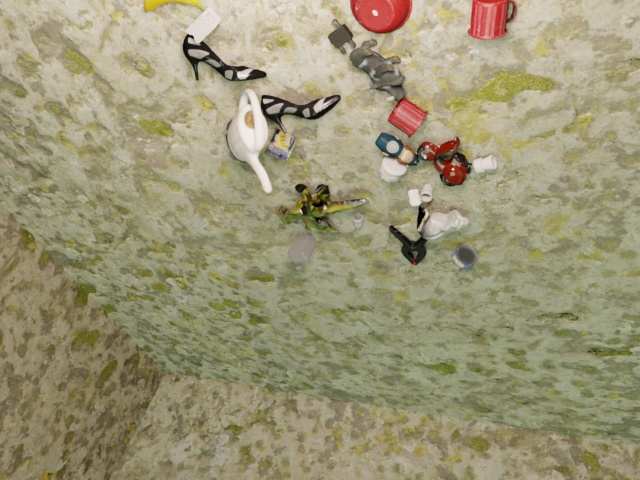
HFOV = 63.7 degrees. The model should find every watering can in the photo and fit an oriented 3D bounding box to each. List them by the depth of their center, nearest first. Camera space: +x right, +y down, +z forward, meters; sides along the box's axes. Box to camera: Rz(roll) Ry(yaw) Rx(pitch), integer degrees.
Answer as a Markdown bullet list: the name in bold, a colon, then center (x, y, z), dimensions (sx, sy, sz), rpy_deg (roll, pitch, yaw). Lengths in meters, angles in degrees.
- **watering can**: center (-0.221, -0.299, 1.633), dimensions (0.104, 0.350, 0.222), rpy_deg (-6, 173, -25)

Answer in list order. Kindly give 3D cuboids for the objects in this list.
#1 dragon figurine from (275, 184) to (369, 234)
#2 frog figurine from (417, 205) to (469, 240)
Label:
- **dragon figurine**: center (0.006, -0.096, 1.913), dimensions (0.410, 0.124, 0.238), rpy_deg (7, 157, 22)
- **frog figurine**: center (0.412, -0.050, 1.738), dimensions (0.159, 0.123, 0.137), rpy_deg (15, 175, -5)
